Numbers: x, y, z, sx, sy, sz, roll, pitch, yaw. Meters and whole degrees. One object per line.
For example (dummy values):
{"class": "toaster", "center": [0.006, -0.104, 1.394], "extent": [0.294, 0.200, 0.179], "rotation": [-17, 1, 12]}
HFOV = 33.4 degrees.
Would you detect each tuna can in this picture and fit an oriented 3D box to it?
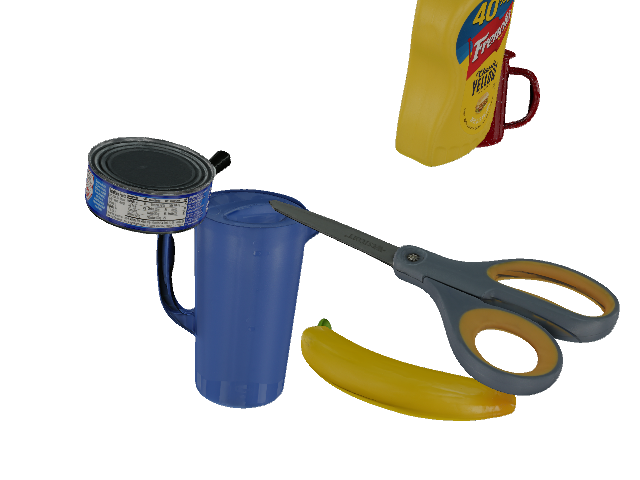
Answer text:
{"class": "tuna can", "center": [-0.117, -0.038, 0.729], "extent": [0.086, 0.034, 0.086], "rotation": [10, 27, -5]}

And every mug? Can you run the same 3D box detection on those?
{"class": "mug", "center": [0.141, -0.131, 0.974], "extent": [0.117, 0.081, 0.093], "rotation": [4, 18, 12]}

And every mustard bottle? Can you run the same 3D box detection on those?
{"class": "mustard bottle", "center": [0.099, -0.150, 0.743], "extent": [0.058, 0.192, 0.096], "rotation": [30, 47, 26]}

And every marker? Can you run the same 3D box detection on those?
{"class": "marker", "center": [-0.129, -0.055, 1.067], "extent": [0.020, 0.020, 0.121], "rotation": [0, 34, 40]}

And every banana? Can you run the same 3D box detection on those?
{"class": "banana", "center": [0.050, 0.098, 0.807], "extent": [0.198, 0.037, 0.069], "rotation": [21, 38, 40]}

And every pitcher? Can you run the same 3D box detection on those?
{"class": "pitcher", "center": [-0.099, 0.068, 1.251], "extent": [0.149, 0.243, 0.144], "rotation": [21, 25, 35]}

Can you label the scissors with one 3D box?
{"class": "scissors", "center": [0.049, 0.026, 0.550], "extent": [0.202, 0.016, 0.096], "rotation": [12, 42, 17]}
